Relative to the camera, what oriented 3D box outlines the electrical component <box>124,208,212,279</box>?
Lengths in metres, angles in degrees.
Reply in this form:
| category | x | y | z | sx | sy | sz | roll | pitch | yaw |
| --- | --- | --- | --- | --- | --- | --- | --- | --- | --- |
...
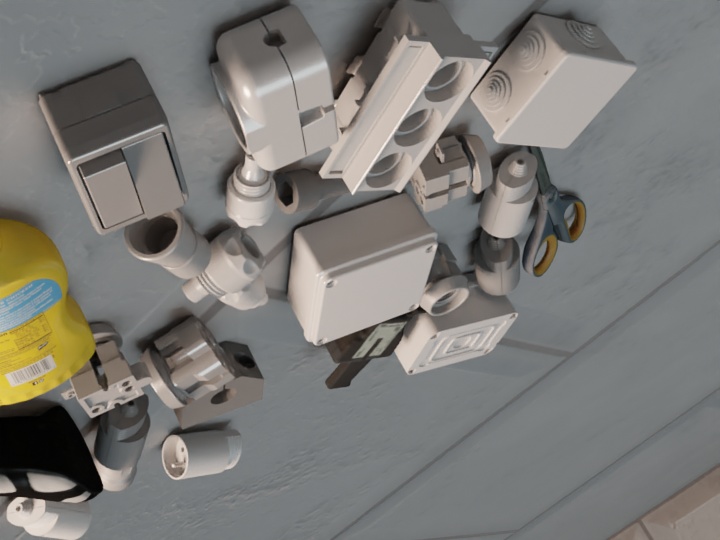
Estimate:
| category | x | y | z | sx | sy | sz | roll | pitch | yaw |
| --- | --- | --- | --- | --- | --- | --- | --- | --- | --- |
| electrical component | -0.131 | -0.018 | 0.756 | 0.044 | 0.044 | 0.065 | -32 | 158 | 4 |

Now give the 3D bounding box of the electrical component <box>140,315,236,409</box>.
| category | x | y | z | sx | sy | sz | roll | pitch | yaw |
| --- | --- | --- | --- | --- | --- | --- | --- | --- | --- |
| electrical component | -0.144 | 0.078 | 0.889 | 0.057 | 0.058 | 0.078 | -32 | 154 | -2 |

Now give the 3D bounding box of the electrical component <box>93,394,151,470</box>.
| category | x | y | z | sx | sy | sz | roll | pitch | yaw |
| --- | --- | --- | --- | --- | --- | --- | --- | --- | --- |
| electrical component | -0.207 | 0.137 | 0.942 | 0.043 | 0.043 | 0.081 | -12 | 148 | -30 |

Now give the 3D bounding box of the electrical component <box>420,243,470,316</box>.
| category | x | y | z | sx | sy | sz | roll | pitch | yaw |
| --- | --- | --- | --- | --- | --- | --- | --- | --- | --- |
| electrical component | 0.068 | 0.007 | 0.976 | 0.048 | 0.055 | 0.066 | -45 | 149 | 27 |

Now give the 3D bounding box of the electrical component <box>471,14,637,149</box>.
| category | x | y | z | sx | sy | sz | roll | pitch | yaw |
| --- | --- | --- | --- | --- | --- | --- | --- | --- | --- |
| electrical component | 0.143 | -0.140 | 0.806 | 0.100 | 0.048 | 0.099 | -2 | 142 | -43 |

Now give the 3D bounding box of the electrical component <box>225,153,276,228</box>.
| category | x | y | z | sx | sy | sz | roll | pitch | yaw |
| --- | --- | --- | --- | --- | --- | --- | --- | --- | --- |
| electrical component | -0.075 | -0.059 | 0.748 | 0.035 | 0.035 | 0.061 | -18 | 148 | -22 |

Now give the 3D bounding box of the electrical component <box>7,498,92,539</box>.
| category | x | y | z | sx | sy | sz | roll | pitch | yaw |
| --- | --- | --- | --- | --- | --- | --- | --- | --- | --- |
| electrical component | -0.295 | 0.228 | 1.012 | 0.043 | 0.043 | 0.081 | -35 | 152 | 10 |

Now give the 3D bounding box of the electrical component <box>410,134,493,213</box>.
| category | x | y | z | sx | sy | sz | roll | pitch | yaw |
| --- | --- | --- | --- | --- | --- | --- | --- | --- | --- |
| electrical component | 0.071 | -0.079 | 0.846 | 0.055 | 0.048 | 0.066 | -17 | 151 | -8 |

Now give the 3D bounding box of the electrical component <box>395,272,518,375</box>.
| category | x | y | z | sx | sy | sz | roll | pitch | yaw |
| --- | --- | --- | --- | --- | --- | --- | --- | --- | --- |
| electrical component | 0.088 | 0.050 | 1.067 | 0.113 | 0.057 | 0.078 | -12 | 148 | -31 |

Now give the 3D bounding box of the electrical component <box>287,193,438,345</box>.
| category | x | y | z | sx | sy | sz | roll | pitch | yaw |
| --- | --- | --- | --- | --- | --- | --- | --- | --- | --- |
| electrical component | 0.000 | 0.000 | 0.896 | 0.109 | 0.056 | 0.108 | -19 | 151 | -20 |

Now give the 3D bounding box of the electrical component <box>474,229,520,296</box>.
| category | x | y | z | sx | sy | sz | roll | pitch | yaw |
| --- | --- | --- | --- | --- | --- | --- | --- | --- | --- |
| electrical component | 0.129 | -0.012 | 1.016 | 0.043 | 0.043 | 0.081 | -27 | 153 | -5 |

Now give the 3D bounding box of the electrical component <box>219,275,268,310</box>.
| category | x | y | z | sx | sy | sz | roll | pitch | yaw |
| --- | --- | --- | --- | --- | --- | --- | --- | --- | --- |
| electrical component | -0.091 | 0.016 | 0.859 | 0.035 | 0.035 | 0.061 | -34 | 155 | 8 |

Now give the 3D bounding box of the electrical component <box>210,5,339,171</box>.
| category | x | y | z | sx | sy | sz | roll | pitch | yaw |
| --- | --- | --- | --- | --- | --- | --- | --- | --- | --- |
| electrical component | -0.053 | -0.109 | 0.664 | 0.059 | 0.053 | 0.095 | -25 | 152 | -10 |

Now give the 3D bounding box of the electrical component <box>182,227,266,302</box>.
| category | x | y | z | sx | sy | sz | roll | pitch | yaw |
| --- | --- | --- | --- | --- | --- | --- | --- | --- | --- |
| electrical component | -0.106 | 0.000 | 0.809 | 0.062 | 0.043 | 0.043 | -37 | 152 | 16 |

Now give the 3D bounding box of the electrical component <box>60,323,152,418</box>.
| category | x | y | z | sx | sy | sz | roll | pitch | yaw |
| --- | --- | --- | --- | --- | --- | --- | --- | --- | --- |
| electrical component | -0.201 | 0.075 | 0.829 | 0.066 | 0.055 | 0.048 | -25 | 152 | -10 |

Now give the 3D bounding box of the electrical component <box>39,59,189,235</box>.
| category | x | y | z | sx | sy | sz | roll | pitch | yaw |
| --- | --- | --- | --- | --- | --- | --- | --- | --- | --- |
| electrical component | -0.142 | -0.065 | 0.643 | 0.062 | 0.061 | 0.096 | -24 | 152 | -12 |

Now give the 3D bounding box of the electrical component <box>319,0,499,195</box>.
| category | x | y | z | sx | sy | sz | roll | pitch | yaw |
| --- | --- | --- | --- | --- | --- | --- | --- | --- | --- |
| electrical component | 0.025 | -0.115 | 0.718 | 0.079 | 0.063 | 0.121 | -6 | 144 | -39 |

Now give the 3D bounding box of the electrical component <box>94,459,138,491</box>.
| category | x | y | z | sx | sy | sz | roll | pitch | yaw |
| --- | --- | --- | --- | --- | --- | --- | --- | --- | --- |
| electrical component | -0.224 | 0.175 | 0.997 | 0.040 | 0.040 | 0.046 | -7 | 139 | -37 |

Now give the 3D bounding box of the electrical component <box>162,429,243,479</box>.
| category | x | y | z | sx | sy | sz | roll | pitch | yaw |
| --- | --- | --- | --- | --- | --- | --- | --- | --- | --- |
| electrical component | -0.151 | 0.182 | 1.072 | 0.081 | 0.043 | 0.043 | 0 | 140 | -45 |

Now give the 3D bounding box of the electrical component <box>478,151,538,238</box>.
| category | x | y | z | sx | sy | sz | roll | pitch | yaw |
| --- | --- | --- | --- | --- | --- | --- | --- | --- | --- |
| electrical component | 0.129 | -0.068 | 0.922 | 0.043 | 0.043 | 0.081 | -21 | 151 | -18 |
